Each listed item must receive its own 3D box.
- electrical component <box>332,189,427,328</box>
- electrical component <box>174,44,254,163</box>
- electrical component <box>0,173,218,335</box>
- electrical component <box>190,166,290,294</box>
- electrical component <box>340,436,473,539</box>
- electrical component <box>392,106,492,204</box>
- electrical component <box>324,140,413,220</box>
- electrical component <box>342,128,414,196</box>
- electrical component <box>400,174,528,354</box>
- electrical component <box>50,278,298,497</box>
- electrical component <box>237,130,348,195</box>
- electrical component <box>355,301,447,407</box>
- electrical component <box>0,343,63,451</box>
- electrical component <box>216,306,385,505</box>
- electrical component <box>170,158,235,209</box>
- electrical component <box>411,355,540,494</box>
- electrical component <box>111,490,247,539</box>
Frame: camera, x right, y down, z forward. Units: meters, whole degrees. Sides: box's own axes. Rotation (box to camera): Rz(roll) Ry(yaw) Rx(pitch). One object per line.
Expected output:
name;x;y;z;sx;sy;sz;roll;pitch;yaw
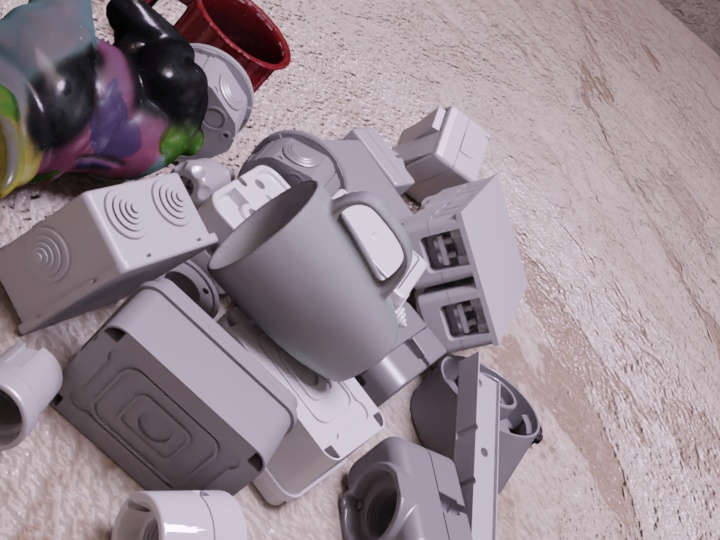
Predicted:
electrical component;0.000;0.000;0.713;0.096;0.061;0.061;41;30;-1
electrical component;-0.122;-0.121;0.793;0.080;0.080;0.051;37;35;-18
electrical component;-0.144;-0.012;0.603;0.048;0.100;0.100;63;29;1
electrical component;-0.084;-0.026;0.743;0.053;0.059;0.095;47;28;-1
electrical component;0.028;0.156;0.673;0.059;0.054;0.095;28;34;-33
electrical component;0.068;-0.109;1.032;0.061;0.096;0.061;33;60;-25
electrical component;-0.014;-0.059;0.894;0.099;0.048;0.100;55;29;14
electrical component;0.016;-0.090;0.978;0.065;0.047;0.077;54;28;11
electrical component;0.087;-0.008;0.899;0.186;0.060;0.105;-42;116;-69
electrical component;-0.099;0.070;0.582;0.113;0.078;0.057;44;31;-7
electrical component;-0.054;-0.061;0.811;0.080;0.080;0.051;43;33;-8
electrical component;0.013;0.061;0.774;0.059;0.054;0.095;51;28;7
electrical component;-0.173;0.061;0.532;0.040;0.040;0.046;43;22;-8
electrical component;-0.050;0.078;0.661;0.113;0.057;0.078;52;28;8
electrical component;-0.111;-0.065;0.782;0.035;0.035;0.061;51;26;6
electrical component;0.087;0.115;0.822;0.099;0.064;0.099;28;23;-13
electrical component;-0.091;0.136;0.534;0.047;0.055;0.055;14;42;-40
